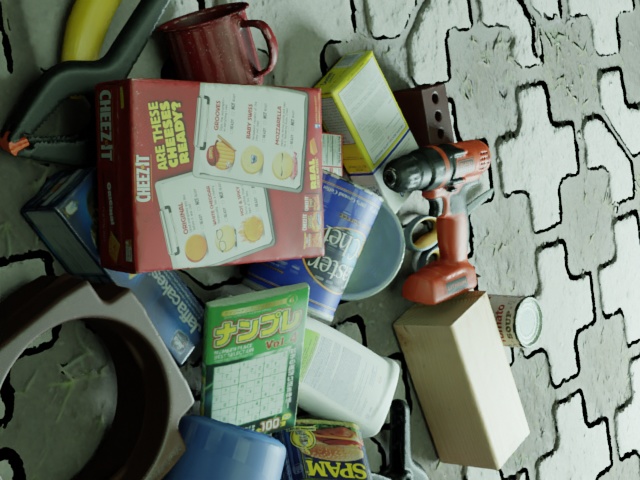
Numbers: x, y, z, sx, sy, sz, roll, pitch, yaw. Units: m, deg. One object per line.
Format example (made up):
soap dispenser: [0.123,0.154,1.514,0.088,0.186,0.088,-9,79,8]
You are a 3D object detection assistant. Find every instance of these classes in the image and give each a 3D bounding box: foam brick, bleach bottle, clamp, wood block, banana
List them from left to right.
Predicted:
banana: [-0.193,-0.221,0.994,0.069,0.037,0.197,51,55,-34]
clamp: [-0.185,-0.119,0.965,0.209,0.036,0.164,-36,122,-21]
bleach bottle: [-0.020,0.122,1.152,0.250,0.068,0.102,39,60,-36]
clamp: [0.082,0.287,1.270,0.120,0.039,0.171,-32,115,-26]
foam brick: [0.126,-0.150,1.315,0.052,0.051,0.078,-21,104,-44]
wood block: [0.179,0.174,1.336,0.090,0.091,0.206,-37,114,-41]

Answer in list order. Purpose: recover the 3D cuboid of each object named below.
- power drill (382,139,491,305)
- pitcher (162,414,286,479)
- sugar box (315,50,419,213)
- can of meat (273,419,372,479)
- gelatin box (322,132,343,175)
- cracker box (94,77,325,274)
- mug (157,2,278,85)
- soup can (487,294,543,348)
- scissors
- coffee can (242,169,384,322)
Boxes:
power drill: [0.137,-0.022,1.271,0.184,0.057,0.188,-16,114,-45]
pitcher: [-0.112,0.295,1.000,0.144,0.149,0.243,23,75,-28]
sugar box: [0.059,-0.124,1.251,0.093,0.048,0.176,-50,126,-34]
can of meat: [0.003,0.240,1.135,0.102,0.058,0.084,9,42,-22]
gelatin box: [-0.015,-0.083,1.182,0.089,0.030,0.073,0,89,-43]
cracker box: [-0.096,-0.060,0.969,0.213,0.072,0.164,-4,95,-41]
mug: [-0.093,-0.183,1.045,0.093,0.117,0.081,-49,129,-56]
soup can: [0.228,0.104,1.380,0.068,0.102,0.068,0,91,-46]
scissors: [0.175,-0.005,1.389,0.201,0.016,0.096,-16,103,-45]
coffee can: [-0.007,0.001,1.111,0.102,0.103,0.140,25,88,-43]
